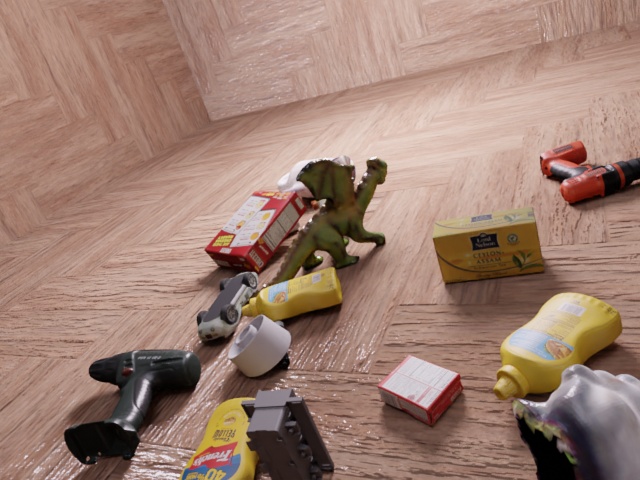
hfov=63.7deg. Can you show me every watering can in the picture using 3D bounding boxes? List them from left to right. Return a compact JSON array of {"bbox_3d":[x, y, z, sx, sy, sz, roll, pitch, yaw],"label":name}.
[{"bbox_3d":[-0.035,-0.159,1.463,0.224,0.102,0.354,-1,29,33],"label":"watering can"}]

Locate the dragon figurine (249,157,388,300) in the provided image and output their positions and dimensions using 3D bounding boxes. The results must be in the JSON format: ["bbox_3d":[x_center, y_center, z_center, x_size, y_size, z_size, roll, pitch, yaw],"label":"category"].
[{"bbox_3d":[0.003,-0.054,1.070,0.415,0.238,0.123,-30,30,-28],"label":"dragon figurine"}]

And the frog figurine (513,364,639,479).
[{"bbox_3d":[0.290,0.189,0.505,0.160,0.120,0.140,-15,55,-13],"label":"frog figurine"}]
